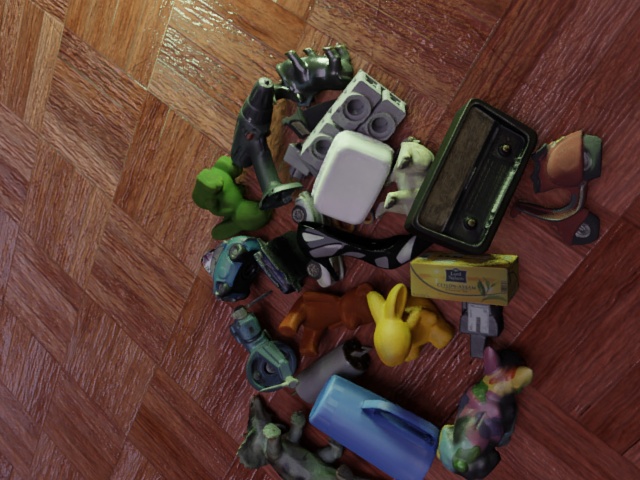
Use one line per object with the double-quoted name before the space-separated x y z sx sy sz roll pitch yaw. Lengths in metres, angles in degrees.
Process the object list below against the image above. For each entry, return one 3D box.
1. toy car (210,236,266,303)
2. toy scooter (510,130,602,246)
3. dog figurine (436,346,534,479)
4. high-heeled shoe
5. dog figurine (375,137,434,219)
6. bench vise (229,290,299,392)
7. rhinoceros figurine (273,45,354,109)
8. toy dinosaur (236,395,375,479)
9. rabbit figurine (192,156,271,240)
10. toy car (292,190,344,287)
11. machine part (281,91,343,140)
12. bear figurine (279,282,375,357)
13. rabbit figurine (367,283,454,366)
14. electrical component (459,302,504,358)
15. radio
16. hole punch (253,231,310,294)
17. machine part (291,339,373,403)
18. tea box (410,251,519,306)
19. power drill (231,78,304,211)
"toy car" -0.192 0.054 1.201 0.103 0.109 0.161 32 99 34
"toy scooter" 0.374 -0.081 0.857 0.135 0.075 0.183 4 109 29
"dog figurine" 0.296 0.293 0.945 0.109 0.191 0.219 28 131 29
"high-heeled shoe" 0.082 -0.010 1.012 0.249 0.086 0.145 -23 108 15
"dog figurine" 0.214 -0.083 0.957 0.191 0.121 0.172 17 88 -3
"bench vise" -0.114 0.250 1.183 0.241 0.129 0.223 21 126 62
"rhinoceros figurine" -0.022 -0.314 1.041 0.191 0.073 0.112 -4 112 30
"toy dinosaur" -0.034 0.516 1.237 0.405 0.131 0.192 32 129 16
"rabbit figurine" -0.194 -0.070 1.180 0.170 0.121 0.159 35 122 2
"toy car" -0.002 -0.003 1.102 0.056 0.073 0.201 -10 97 36
"machine part" 0.002 -0.239 1.046 0.139 0.084 0.039 -18 59 24
"bear figurine" 0.035 0.160 1.096 0.196 0.132 0.120 -5 135 36
"rabbit figurine" 0.155 0.160 0.993 0.122 0.173 0.162 -18 97 37
"electrical component" 0.295 0.152 0.979 0.075 0.048 0.119 0 103 32
"radio" 0.241 -0.094 0.862 0.131 0.073 0.229 26 88 -2
"hole punch" -0.078 0.057 1.145 0.142 0.116 0.092 52 130 10
"machine part" 0.024 0.285 1.160 0.243 0.079 0.079 -42 80 31
"tea box" 0.256 0.064 0.951 0.170 0.098 0.068 4 105 32
"power drill" -0.110 -0.174 1.066 0.207 0.086 0.232 62 149 9
